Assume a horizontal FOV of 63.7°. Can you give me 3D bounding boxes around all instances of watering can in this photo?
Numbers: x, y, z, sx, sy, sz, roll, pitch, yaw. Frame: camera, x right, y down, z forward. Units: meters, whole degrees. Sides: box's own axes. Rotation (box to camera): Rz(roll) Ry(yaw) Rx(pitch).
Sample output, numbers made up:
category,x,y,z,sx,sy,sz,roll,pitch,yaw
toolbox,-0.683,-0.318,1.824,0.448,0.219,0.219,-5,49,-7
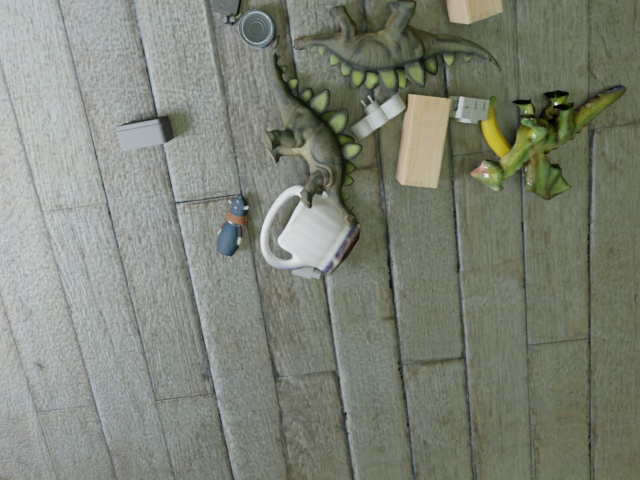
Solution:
category,x,y,z,sx,sy,sz,roll,pitch,yaw
watering can,0.004,-0.063,1.259,0.224,0.346,0.104,33,4,-5

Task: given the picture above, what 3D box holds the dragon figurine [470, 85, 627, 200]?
category,x,y,z,sx,sy,sz,roll,pitch,yaw
dragon figurine,0.550,-0.216,1.218,0.411,0.238,0.124,-13,25,-10
